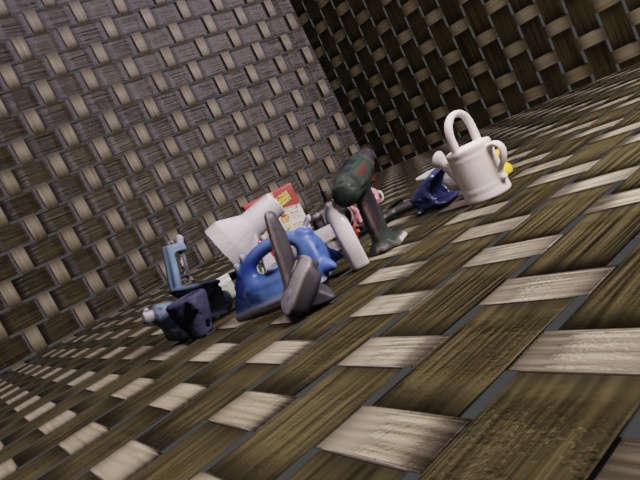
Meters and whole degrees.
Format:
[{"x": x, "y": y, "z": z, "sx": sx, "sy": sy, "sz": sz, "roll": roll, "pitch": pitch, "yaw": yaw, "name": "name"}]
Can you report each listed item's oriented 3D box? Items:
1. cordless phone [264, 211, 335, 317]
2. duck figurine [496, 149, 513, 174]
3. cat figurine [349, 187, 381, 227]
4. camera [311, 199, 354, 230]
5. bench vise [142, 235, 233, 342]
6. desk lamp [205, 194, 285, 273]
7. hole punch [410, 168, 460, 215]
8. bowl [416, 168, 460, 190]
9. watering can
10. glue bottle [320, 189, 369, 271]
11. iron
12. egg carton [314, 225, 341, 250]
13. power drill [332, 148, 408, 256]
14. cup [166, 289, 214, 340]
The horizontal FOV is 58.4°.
[{"x": -0.057, "y": 0.037, "z": 1.001, "sx": 0.094, "sy": 0.185, "sz": 0.147, "roll": -28, "pitch": 7, "yaw": -11, "name": "cordless phone"}, {"x": 0.399, "y": -0.182, "z": 1.378, "sx": 0.104, "sy": 0.086, "sz": 0.077, "roll": -25, "pitch": 7, "yaw": 15, "name": "duck figurine"}, {"x": 0.132, "y": -0.101, "z": 1.644, "sx": 0.128, "sy": 0.118, "sz": 0.067, "roll": -31, "pitch": 8, "yaw": -36, "name": "cat figurine"}, {"x": 0.044, "y": -0.080, "z": 1.901, "sx": 0.143, "sy": 0.101, "sz": 0.136, "roll": -27, "pitch": 7, "yaw": -6, "name": "camera"}, {"x": -0.318, "y": 0.108, "z": 1.313, "sx": 0.121, "sy": 0.220, "sz": 0.208, "roll": -22, "pitch": 8, "yaw": 34, "name": "bench vise"}, {"x": -0.123, "y": 0.018, "z": 1.279, "sx": 0.203, "sy": 0.213, "sz": 0.118, "roll": -27, "pitch": 7, "yaw": -7, "name": "desk lamp"}, {"x": 0.270, "y": -0.123, "z": 1.396, "sx": 0.100, "sy": 0.091, "sz": 0.109, "roll": -21, "pitch": 9, "yaw": 39, "name": "hole punch"}, {"x": 0.341, "y": -0.164, "z": 1.510, "sx": 0.167, "sy": 0.075, "sz": 0.167, "roll": -26, "pitch": 7, "yaw": 4, "name": "bowl"}, {"x": 0.310, "y": -0.177, "z": 1.205, "sx": 0.172, "sy": 0.194, "sz": 0.101, "roll": -22, "pitch": 8, "yaw": 35, "name": "watering can"}, {"x": 0.042, "y": -0.024, "z": 1.140, "sx": 0.037, "sy": 0.173, "sz": 0.078, "roll": -27, "pitch": 7, "yaw": -4, "name": "glue bottle"}, {"x": -0.090, "y": 0.058, "z": 1.160, "sx": 0.258, "sy": 0.141, "sz": 0.119, "roll": -25, "pitch": 7, "yaw": 14, "name": "iron"}, {"x": 0.014, "y": 0.005, "z": 1.485, "sx": 0.150, "sy": 0.069, "sz": 0.107, "roll": -27, "pitch": 7, "yaw": -4, "name": "egg carton"}, {"x": 0.104, "y": -0.082, "z": 1.205, "sx": 0.075, "sy": 0.208, "sz": 0.230, "roll": -23, "pitch": 7, "yaw": 26, "name": "power drill"}, {"x": -0.264, "y": 0.163, "z": 1.218, "sx": 0.092, "sy": 0.095, "sz": 0.117, "roll": -30, "pitch": 7, "yaw": -26, "name": "cup"}]
